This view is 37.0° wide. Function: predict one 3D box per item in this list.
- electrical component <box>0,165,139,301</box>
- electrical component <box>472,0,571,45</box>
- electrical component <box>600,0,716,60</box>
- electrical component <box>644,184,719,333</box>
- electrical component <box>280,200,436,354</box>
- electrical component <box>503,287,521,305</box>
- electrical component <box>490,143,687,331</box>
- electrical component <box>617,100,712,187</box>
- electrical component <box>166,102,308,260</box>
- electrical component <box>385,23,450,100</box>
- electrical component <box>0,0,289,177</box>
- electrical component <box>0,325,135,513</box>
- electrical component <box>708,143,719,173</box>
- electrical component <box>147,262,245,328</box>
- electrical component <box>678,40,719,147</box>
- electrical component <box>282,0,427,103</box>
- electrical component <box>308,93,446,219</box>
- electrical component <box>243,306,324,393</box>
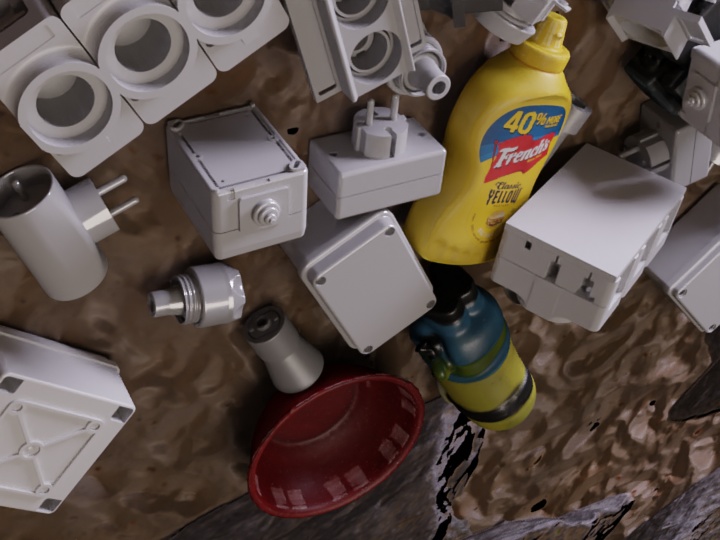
[{"bbox_3d":[-0.172,-0.030,0.651,0.079,0.043,0.077,-31,138,-9],"label":"electrical component"},{"bbox_3d":[0.105,-0.182,0.704,0.055,0.066,0.048,-54,172,28],"label":"electrical component"},{"bbox_3d":[0.212,-0.190,0.755,0.063,0.081,0.042,-63,149,1],"label":"electrical component"},{"bbox_3d":[0.335,-0.009,1.022,0.108,0.056,0.109,-45,138,8],"label":"electrical component"},{"bbox_3d":[0.000,0.000,0.791,0.078,0.057,0.113,-36,139,-3],"label":"electrical component"},{"bbox_3d":[0.171,-0.006,0.916,0.077,0.044,0.079,1,126,-36],"label":"electrical component"},{"bbox_3d":[0.175,-0.025,0.823,0.150,0.089,0.061,-41,152,-45],"label":"electrical component"},{"bbox_3d":[0.243,-0.099,0.882,0.077,0.047,0.065,-24,136,-14],"label":"electrical component"},{"bbox_3d":[-0.074,-0.049,0.664,0.062,0.096,0.061,-17,135,-23],"label":"electrical component"},{"bbox_3d":[0.035,-0.132,0.693,0.048,0.062,0.048,-19,135,-20],"label":"electrical component"},{"bbox_3d":[-0.124,-0.131,0.580,0.150,0.061,0.089,-36,139,-2],"label":"electrical component"},{"bbox_3d":[-0.228,0.102,0.721,0.109,0.056,0.108,26,109,-46],"label":"electrical component"},{"bbox_3d":[0.310,-0.114,0.918,0.077,0.044,0.079,8,121,-40],"label":"electrical component"},{"bbox_3d":[-0.114,0.019,0.738,0.062,0.043,0.043,-10,132,-27],"label":"electrical component"},{"bbox_3d":[0.282,-0.131,0.784,0.096,0.061,0.061,-20,136,-19],"label":"electrical component"},{"bbox_3d":[-0.012,-0.168,0.625,0.079,0.063,0.121,-29,138,-10],"label":"electrical component"},{"bbox_3d":[0.013,-0.085,0.730,0.083,0.047,0.075,-16,134,-24],"label":"electrical component"},{"bbox_3d":[-0.060,0.058,0.814,0.044,0.044,0.065,-35,134,-4],"label":"electrical component"}]
